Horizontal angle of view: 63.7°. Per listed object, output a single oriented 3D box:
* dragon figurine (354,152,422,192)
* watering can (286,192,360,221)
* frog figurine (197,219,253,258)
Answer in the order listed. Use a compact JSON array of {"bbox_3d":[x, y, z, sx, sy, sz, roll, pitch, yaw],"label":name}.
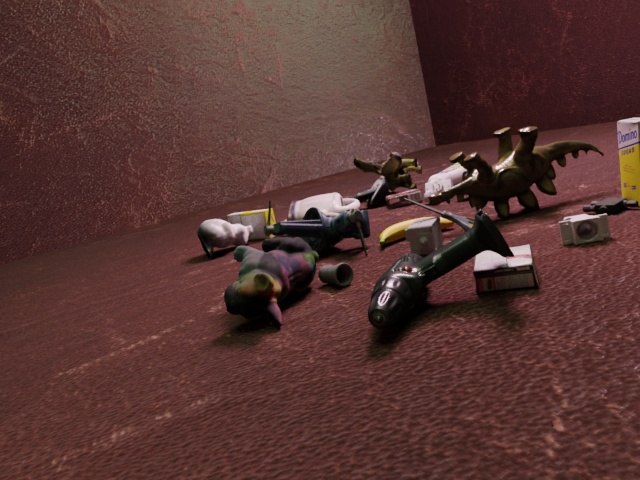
[{"bbox_3d":[0.231,-0.256,1.874,0.243,0.123,0.406,10,-10,28],"label":"dragon figurine"},{"bbox_3d":[0.005,-0.077,1.538,0.224,0.103,0.351,-11,11,12],"label":"watering can"},{"bbox_3d":[-0.284,-0.022,1.560,0.161,0.123,0.136,-28,-5,-19],"label":"frog figurine"}]
